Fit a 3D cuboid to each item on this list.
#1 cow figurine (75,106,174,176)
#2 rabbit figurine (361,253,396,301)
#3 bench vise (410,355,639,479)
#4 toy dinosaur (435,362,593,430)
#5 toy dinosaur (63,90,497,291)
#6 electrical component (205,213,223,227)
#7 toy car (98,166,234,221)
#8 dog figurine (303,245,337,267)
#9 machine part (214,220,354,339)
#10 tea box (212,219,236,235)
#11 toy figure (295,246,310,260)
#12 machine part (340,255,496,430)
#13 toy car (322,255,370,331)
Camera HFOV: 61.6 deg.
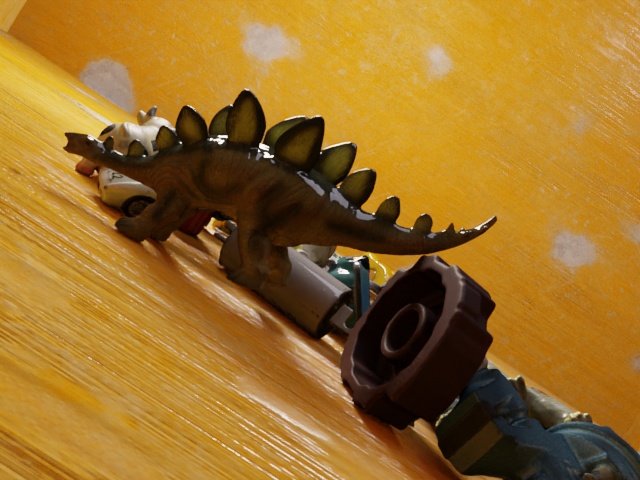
[{"bbox_3d":[-0.275,-0.139,0.811,0.085,0.127,0.195,36,5,-6],"label":"cow figurine"},{"bbox_3d":[0.135,0.126,1.055,0.163,0.122,0.173,18,-32,45],"label":"rabbit figurine"},{"bbox_3d":[0.226,0.202,0.502,0.240,0.128,0.224,9,25,-35],"label":"bench vise"},{"bbox_3d":[0.224,0.212,0.679,0.404,0.131,0.192,39,2,-13],"label":"toy dinosaur"},{"bbox_3d":[-0.050,-0.045,0.590,0.472,0.198,0.105,20,6,-2],"label":"toy dinosaur"},{"bbox_3d":[-0.203,-0.091,0.916,0.134,0.115,0.058,32,4,11],"label":"electrical component"},{"bbox_3d":[-0.178,-0.066,0.692,0.202,0.056,0.074,-1,39,-27],"label":"toy car"},{"bbox_3d":[-0.005,-0.005,0.939,0.121,0.190,0.172,33,4,-4],"label":"dog figurine"},{"bbox_3d":[-0.046,0.050,0.696,0.243,0.079,0.079,36,3,20],"label":"machine part"},{"bbox_3d":[-0.113,-0.046,0.963,0.098,0.068,0.170,32,-27,-21],"label":"tea box"},{"bbox_3d":[-0.074,-0.012,0.806,0.180,0.082,0.089,62,11,-6],"label":"toy figure"},{"bbox_3d":[0.094,0.098,0.536,0.056,0.179,0.179,35,2,-15],"label":"machine part"},{"bbox_3d":[0.027,0.075,0.811,0.103,0.109,0.161,0,1,3],"label":"toy car"}]
